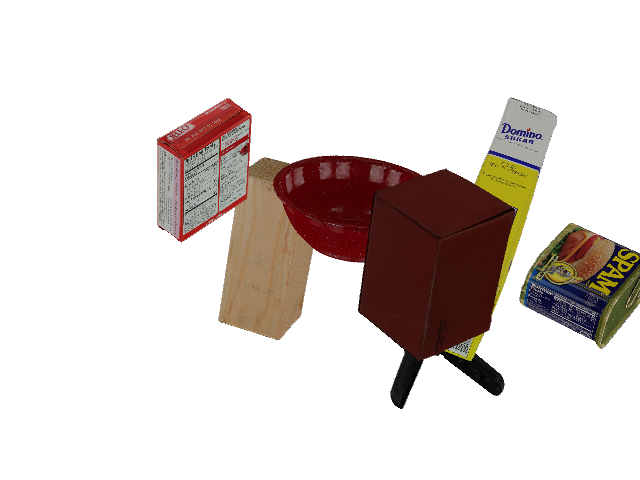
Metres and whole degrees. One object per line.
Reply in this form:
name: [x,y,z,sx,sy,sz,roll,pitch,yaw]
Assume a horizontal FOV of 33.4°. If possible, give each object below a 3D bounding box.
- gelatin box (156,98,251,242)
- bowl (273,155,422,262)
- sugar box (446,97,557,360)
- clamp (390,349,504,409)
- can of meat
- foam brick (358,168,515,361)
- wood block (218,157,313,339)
gelatin box: [-0.088,-0.053,0.801,0.030,0.089,0.073,34,50,25]
bowl: [0.034,-0.024,1.009,0.162,0.055,0.162,5,27,-3]
sugar box: [0.123,-0.011,0.767,0.048,0.176,0.093,22,-37,10]
clamp: [0.131,0.111,1.160,0.120,0.171,0.039,4,-45,-6]
can of meat: [0.241,0.037,0.964,0.084,0.057,0.101,28,47,28]
foam brick: [0.058,0.012,0.546,0.052,0.078,0.051,-19,41,-33]
wood block: [-0.063,0.009,1.380,0.090,0.206,0.090,16,22,13]
